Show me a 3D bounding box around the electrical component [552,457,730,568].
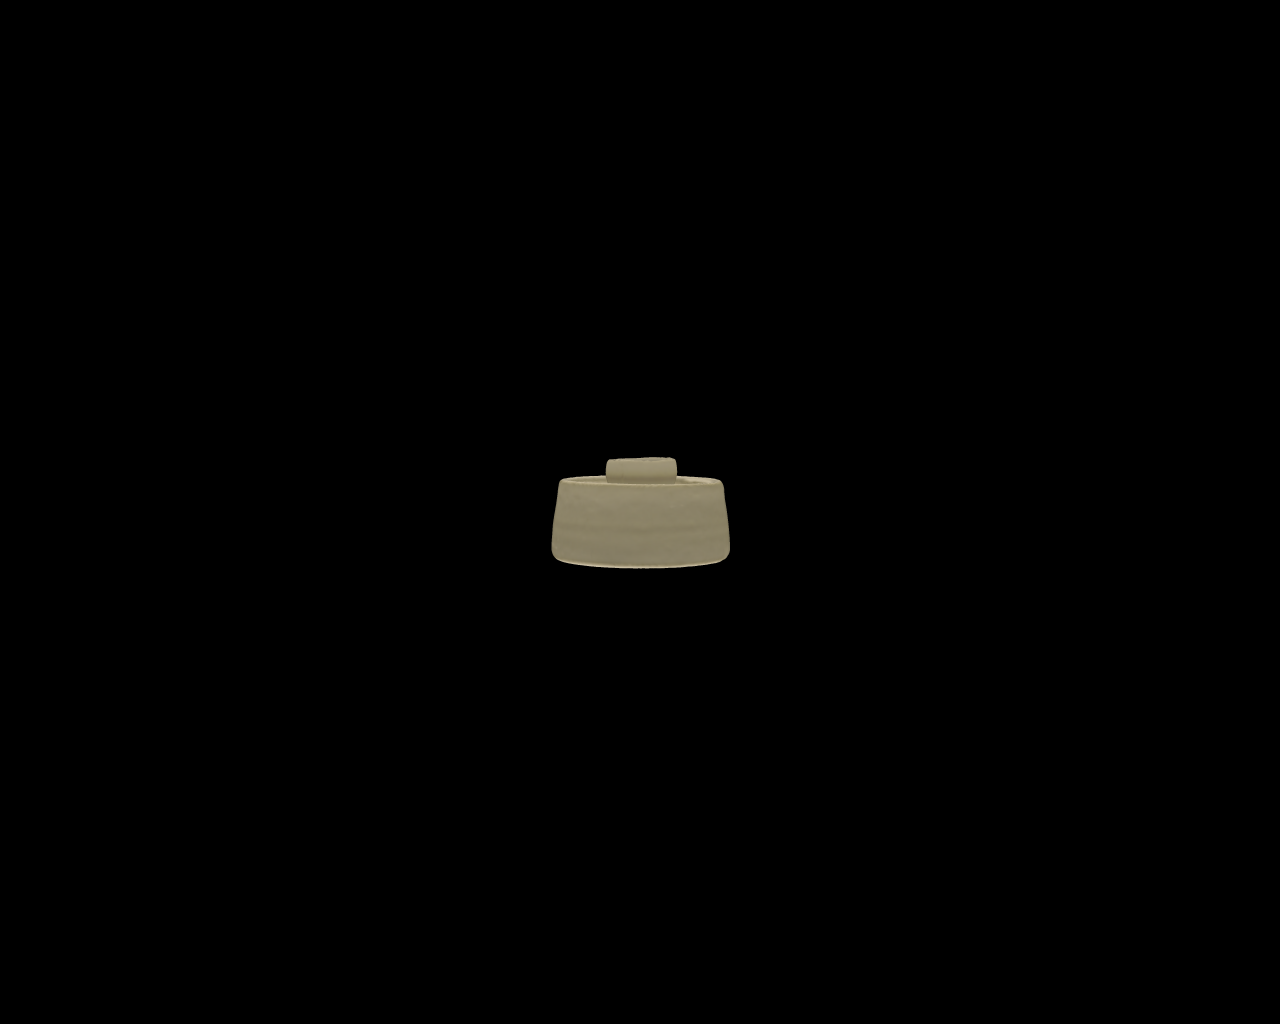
[{"bbox_3d":[0.001,-0.003,0.650,0.108,0.060,0.108,0,4,0],"label":"electrical component"}]
